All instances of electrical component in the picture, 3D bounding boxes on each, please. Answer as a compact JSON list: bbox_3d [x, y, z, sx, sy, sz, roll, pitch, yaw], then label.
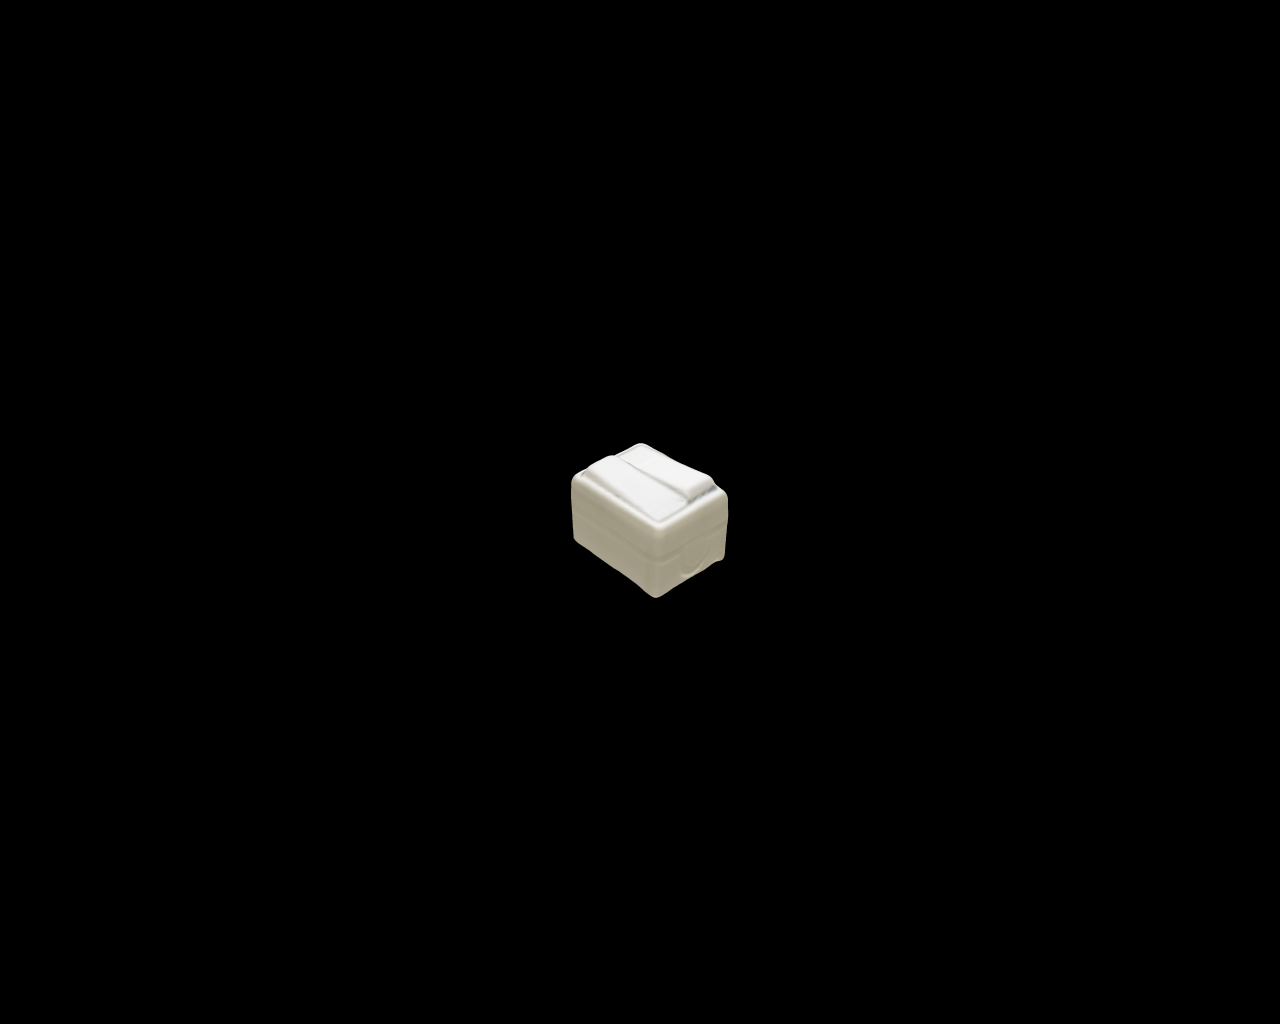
[{"bbox_3d":[0.001,-0.003,0.650,0.062,0.061,0.096,-27,44,-33],"label":"electrical component"}]
